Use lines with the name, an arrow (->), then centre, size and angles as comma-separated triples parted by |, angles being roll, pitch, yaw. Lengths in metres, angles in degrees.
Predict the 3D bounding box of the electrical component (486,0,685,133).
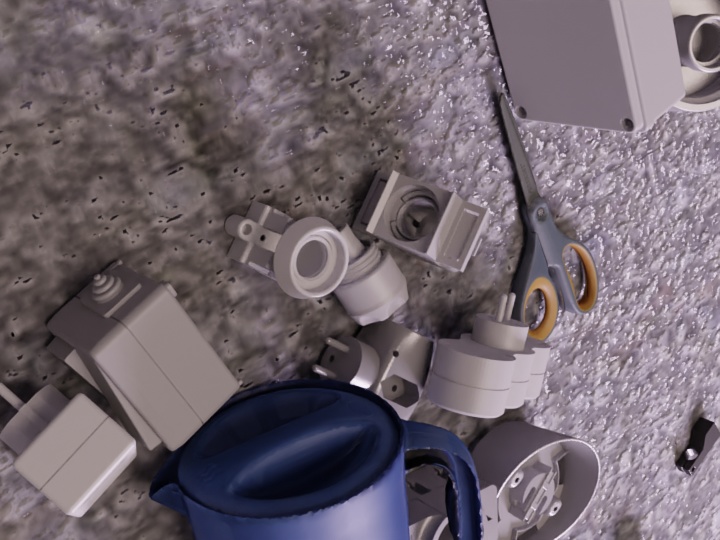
electrical component -> 0.147, -0.152, 0.706 | 0.056, 0.109, 0.108 | -38, 123, -28

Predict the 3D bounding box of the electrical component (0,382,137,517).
electrical component -> -0.159, 0.085, 0.556 | 0.076, 0.083, 0.047 | 41, 72, 1

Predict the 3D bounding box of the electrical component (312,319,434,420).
electrical component -> 0.001, 0.066, 0.693 | 0.079, 0.043, 0.077 | 29, 84, -40

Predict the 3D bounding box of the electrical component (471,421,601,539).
electrical component -> 0.126, 0.163, 0.809 | 0.099, 0.064, 0.099 | -12, 110, -36

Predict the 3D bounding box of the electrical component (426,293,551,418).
electrical component -> 0.094, 0.051, 0.733 | 0.138, 0.052, 0.073 | -4, 107, -65

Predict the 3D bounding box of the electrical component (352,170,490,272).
electrical component -> 0.042, -0.028, 0.684 | 0.042, 0.081, 0.064 | -65, 153, -4

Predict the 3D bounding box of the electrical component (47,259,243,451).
electrical component -> -0.121, 0.043, 0.575 | 0.061, 0.062, 0.096 | -45, 126, -20

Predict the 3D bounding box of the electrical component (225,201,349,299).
electrical component -> -0.039, -0.010, 0.630 | 0.066, 0.055, 0.048 | 29, 84, -41

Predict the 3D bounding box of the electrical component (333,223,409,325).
electrical component -> 0.000, 0.000, 0.675 | 0.043, 0.043, 0.062 | -41, 112, -23

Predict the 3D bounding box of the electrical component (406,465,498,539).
electrical component -> 0.052, 0.225, 0.769 | 0.089, 0.062, 0.150 | -17, 113, -35

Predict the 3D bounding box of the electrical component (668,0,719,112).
electrical component -> 0.242, -0.167, 0.785 | 0.108, 0.060, 0.108 | -4, 105, -14
